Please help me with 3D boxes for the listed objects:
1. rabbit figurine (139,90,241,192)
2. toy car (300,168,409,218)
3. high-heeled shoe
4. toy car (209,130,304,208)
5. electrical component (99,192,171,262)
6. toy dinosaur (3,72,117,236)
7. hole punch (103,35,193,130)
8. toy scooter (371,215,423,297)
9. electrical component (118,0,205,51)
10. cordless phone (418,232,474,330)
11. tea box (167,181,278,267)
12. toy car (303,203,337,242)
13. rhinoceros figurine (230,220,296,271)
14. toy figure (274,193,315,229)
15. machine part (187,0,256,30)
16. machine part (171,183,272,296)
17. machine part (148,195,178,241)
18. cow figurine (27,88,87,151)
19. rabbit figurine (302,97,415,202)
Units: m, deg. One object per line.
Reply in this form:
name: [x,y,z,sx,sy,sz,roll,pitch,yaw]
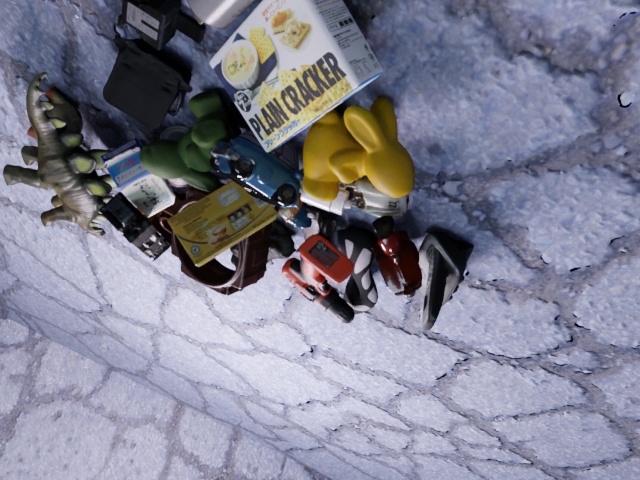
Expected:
rabbit figurine: [-0.219,-0.157,0.926,0.170,0.121,0.159,-19,153,6]
toy car: [0.053,-0.084,0.923,0.202,0.056,0.073,11,143,21]
high-heeled shoe: [0.054,0.072,1.085,0.145,0.086,0.248,16,131,-21]
toy car: [-0.091,-0.124,0.860,0.161,0.103,0.109,35,169,-38]
electrical component: [-0.369,-0.029,1.065,0.115,0.058,0.134,39,167,20]
toy dinosaur: [-0.500,-0.137,1.062,0.199,0.105,0.470,1,148,3]
hole punch: [-0.280,-0.263,0.896,0.142,0.092,0.115,34,116,-7]
toy scooter: [0.138,0.041,0.926,0.075,0.135,0.183,-23,162,9]
electrical component: [-0.236,-0.326,0.802,0.119,0.048,0.075,34,146,-8]
cordless phone: [0.201,0.093,0.946,0.089,0.184,0.146,17,145,5]
tea box: [-0.170,-0.037,0.952,0.098,0.170,0.068,59,172,0]
toy car: [-0.002,-0.003,1.070,0.089,0.053,0.201,30,150,28]
rhinoceros figurine: [-0.132,0.017,1.173,0.190,0.073,0.112,-14,139,42]
toy figure: [-0.066,-0.083,0.970,0.154,0.058,0.064,61,176,-10]
machine part: [-0.094,-0.337,0.666,0.079,0.079,0.243,44,141,-24]
machine part: [-0.204,-0.004,1.083,0.202,0.087,0.200,25,119,26]
machine part: [-0.335,-0.043,1.235,0.179,0.056,0.179,19,146,13]
cow figurine: [-0.540,-0.210,1.128,0.127,0.085,0.195,40,144,-8]
rabbit figurine: [0.070,-0.129,0.801,0.173,0.122,0.162,30,128,32]
